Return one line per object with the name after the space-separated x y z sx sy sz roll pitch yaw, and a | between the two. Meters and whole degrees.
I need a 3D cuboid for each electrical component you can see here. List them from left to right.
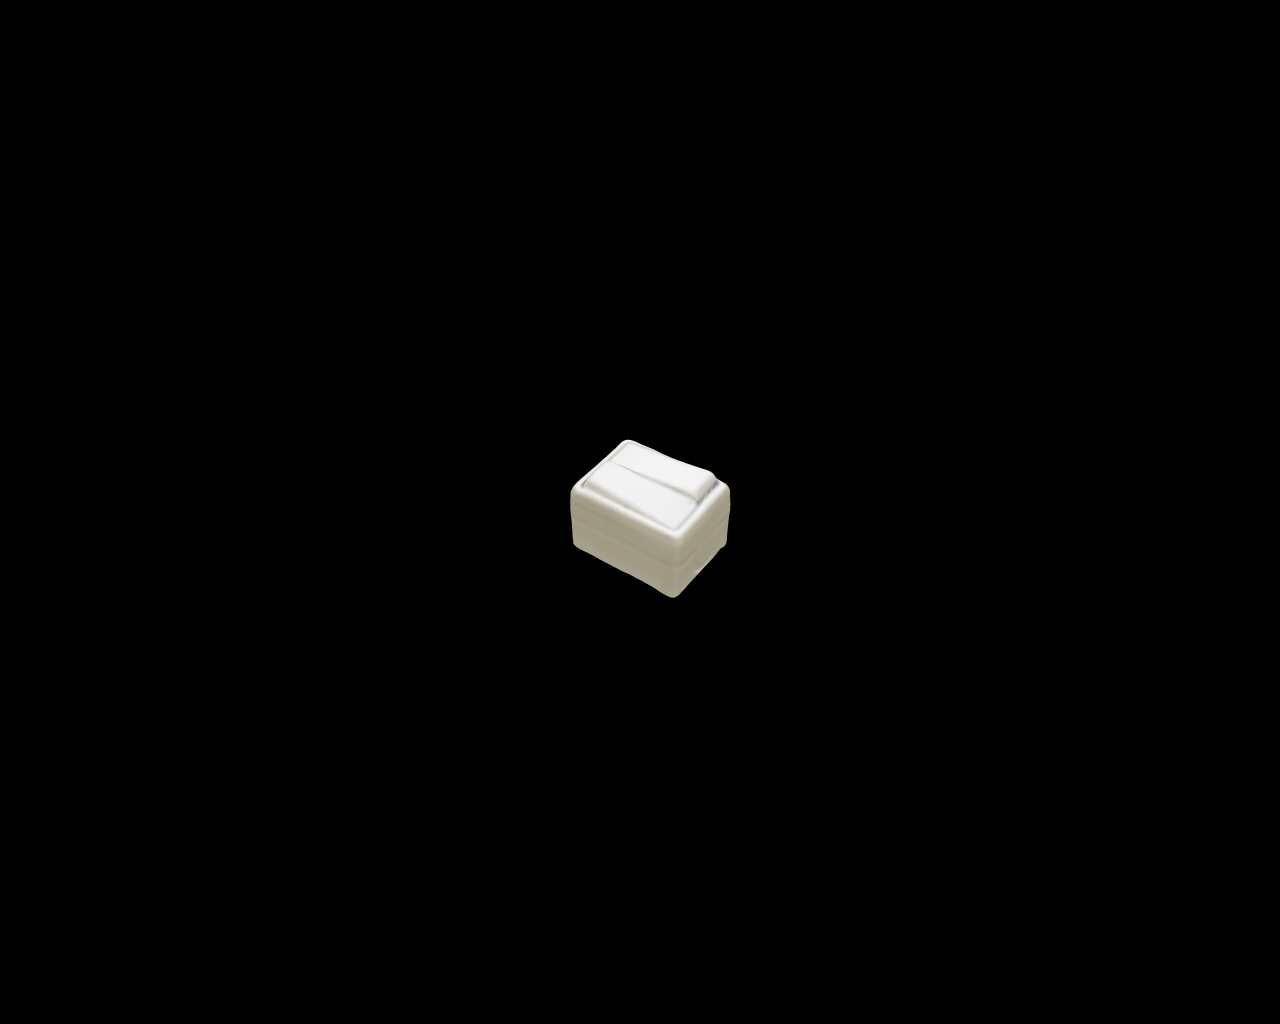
0.001 -0.003 0.650 0.096 0.061 0.062 27 50 25 | electrical component
